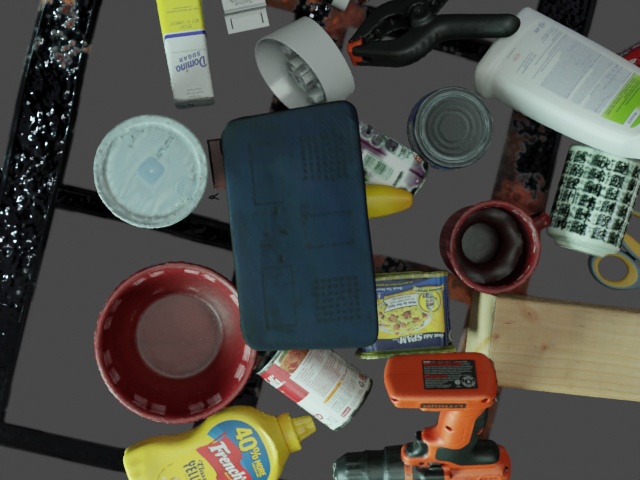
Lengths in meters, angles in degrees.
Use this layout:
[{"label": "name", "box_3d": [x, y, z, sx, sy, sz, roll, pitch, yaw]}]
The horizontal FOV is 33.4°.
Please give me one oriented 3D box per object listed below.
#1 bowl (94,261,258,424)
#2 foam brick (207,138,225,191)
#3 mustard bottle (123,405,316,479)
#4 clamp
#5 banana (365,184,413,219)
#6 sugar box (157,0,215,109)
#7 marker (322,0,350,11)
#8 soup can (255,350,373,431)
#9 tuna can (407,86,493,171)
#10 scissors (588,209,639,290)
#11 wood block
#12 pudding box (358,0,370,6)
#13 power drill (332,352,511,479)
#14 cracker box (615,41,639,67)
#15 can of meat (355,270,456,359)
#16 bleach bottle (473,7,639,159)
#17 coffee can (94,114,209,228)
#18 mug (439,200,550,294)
[{"label": "bowl", "box_3d": [-0.143, 0.100, 1.076, 0.162, 0.055, 0.162, 0, 93, -6]}, {"label": "foam brick", "box_3d": [-0.072, -0.080, 1.076, 0.078, 0.053, 0.051, -7, 93, -6]}, {"label": "mustard bottle", "box_3d": [-0.095, 0.222, 1.086, 0.191, 0.058, 0.096, -22, 94, -5]}, {"label": "clamp", "box_3d": [0.106, -0.231, 1.084, 0.171, 0.039, 0.120, -16, 51, 6]}, {"label": "banana", "box_3d": [-0.003, -0.006, 1.062, 0.198, 0.037, 0.069, -37, 98, 1]}, {"label": "sugar box", "box_3d": [-0.135, -0.220, 1.043, 0.048, 0.093, 0.176, -6, 93, -5]}, {"label": "marker", "box_3d": [-0.026, -0.268, 1.089, 0.121, 0.020, 0.020, 24, 90, -7]}, {"label": "soup can", "box_3d": [-0.005, 0.138, 1.086, 0.102, 0.068, 0.068, 38, 89, -7]}, {"label": "tuna can", "box_3d": [0.135, -0.115, 1.104, 0.086, 0.034, 0.086, 0, 91, -6]}, {"label": "scissors", "box_3d": [0.366, 0.057, 1.144, 0.096, 0.016, 0.202, -38, 96, -1]}, {"label": "wood block", "box_3d": [0.263, 0.110, 1.099, 0.206, 0.091, 0.090, 7, 92, -6]}, {"label": "pudding box", "box_3d": [0.070, -0.305, 1.086, 0.113, 0.039, 0.090, -30, 95, -4]}, {"label": "power drill", "box_3d": [0.101, 0.189, 1.058, 0.184, 0.057, 0.188, -4, 137, 1]}, {"label": "cracker box", "box_3d": [0.411, -0.126, 1.067, 0.072, 0.164, 0.213, -36, 97, -48]}, {"label": "can of meat", "box_3d": [0.085, 0.076, 1.097, 0.102, 0.057, 0.084, -4, 91, -6]}, {"label": "bleach bottle", "box_3d": [0.281, -0.129, 1.049, 0.251, 0.068, 0.102, 36, 83, 21]}, {"label": "coffee can", "box_3d": [-0.158, -0.065, 1.024, 0.102, 0.140, 0.103, 0, 93, -6]}, {"label": "mug", "box_3d": [0.179, 0.000, 1.090, 0.117, 0.081, 0.093, -28, 95, -4]}]
